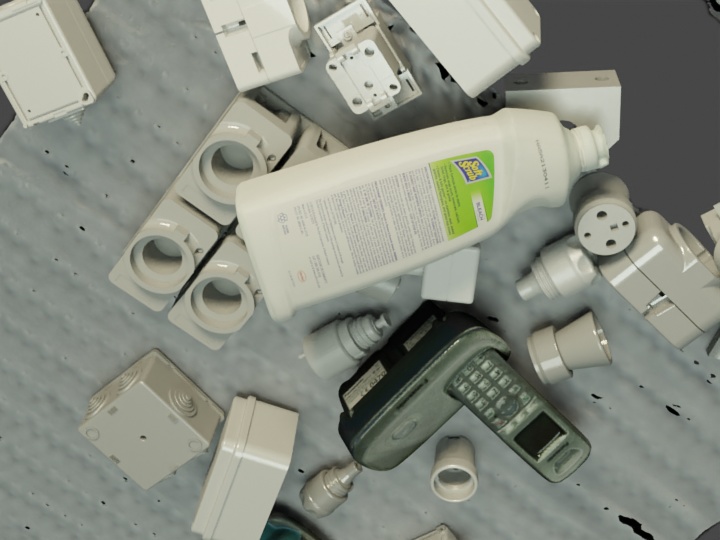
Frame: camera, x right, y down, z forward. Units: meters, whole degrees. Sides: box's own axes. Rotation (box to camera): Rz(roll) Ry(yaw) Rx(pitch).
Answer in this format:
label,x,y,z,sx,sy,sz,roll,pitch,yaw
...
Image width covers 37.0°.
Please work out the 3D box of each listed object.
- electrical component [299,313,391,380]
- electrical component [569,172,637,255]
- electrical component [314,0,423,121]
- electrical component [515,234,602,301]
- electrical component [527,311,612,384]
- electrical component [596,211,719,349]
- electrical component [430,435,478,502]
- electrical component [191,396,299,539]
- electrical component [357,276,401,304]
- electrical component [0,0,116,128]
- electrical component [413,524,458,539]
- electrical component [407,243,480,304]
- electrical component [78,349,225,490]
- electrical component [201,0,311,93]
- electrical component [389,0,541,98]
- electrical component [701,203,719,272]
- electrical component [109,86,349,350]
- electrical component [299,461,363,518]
label,x,y,z,sx,sy,sz,roll,pitch,yaw
electrical component,-0.010,0.058,0.871,0.078,0.040,0.040,-30,110,20
electrical component,0.178,-0.041,0.790,0.045,0.055,0.045,3,118,5
electrical component,0.005,-0.143,0.751,0.042,0.063,0.081,-28,111,18
electrical component,0.150,0.002,0.823,0.062,0.043,0.043,-29,111,21
electrical component,0.166,0.063,0.852,0.055,0.045,0.045,-22,113,17
electrical component,0.232,0.005,0.809,0.095,0.053,0.059,42,114,-15
electrical component,0.081,0.168,0.916,0.040,0.046,0.040,3,118,5
electrical component,-0.099,0.174,0.921,0.057,0.078,0.113,18,118,-7
electrical component,0.000,0.000,0.841,0.065,0.044,0.044,22,118,-11
electrical component,-0.222,-0.150,0.774,0.062,0.061,0.096,-17,114,15
electrical component,0.064,0.281,0.968,0.096,0.061,0.061,-29,110,19
electrical component,0.050,-0.014,0.813,0.077,0.065,0.047,6,118,3
electrical component,-0.180,0.131,0.924,0.100,0.048,0.099,-36,108,22
electrical component,-0.070,-0.179,0.749,0.056,0.050,0.089,-15,115,14
electrical component,0.066,-0.182,0.716,0.057,0.078,0.113,-35,109,24
electrical component,0.282,-0.020,0.789,0.048,0.055,0.066,-28,111,19
electrical component,-0.097,-0.037,0.820,0.105,0.060,0.186,35,116,-12
electrical component,-0.023,0.189,0.946,0.035,0.035,0.061,42,111,-15
